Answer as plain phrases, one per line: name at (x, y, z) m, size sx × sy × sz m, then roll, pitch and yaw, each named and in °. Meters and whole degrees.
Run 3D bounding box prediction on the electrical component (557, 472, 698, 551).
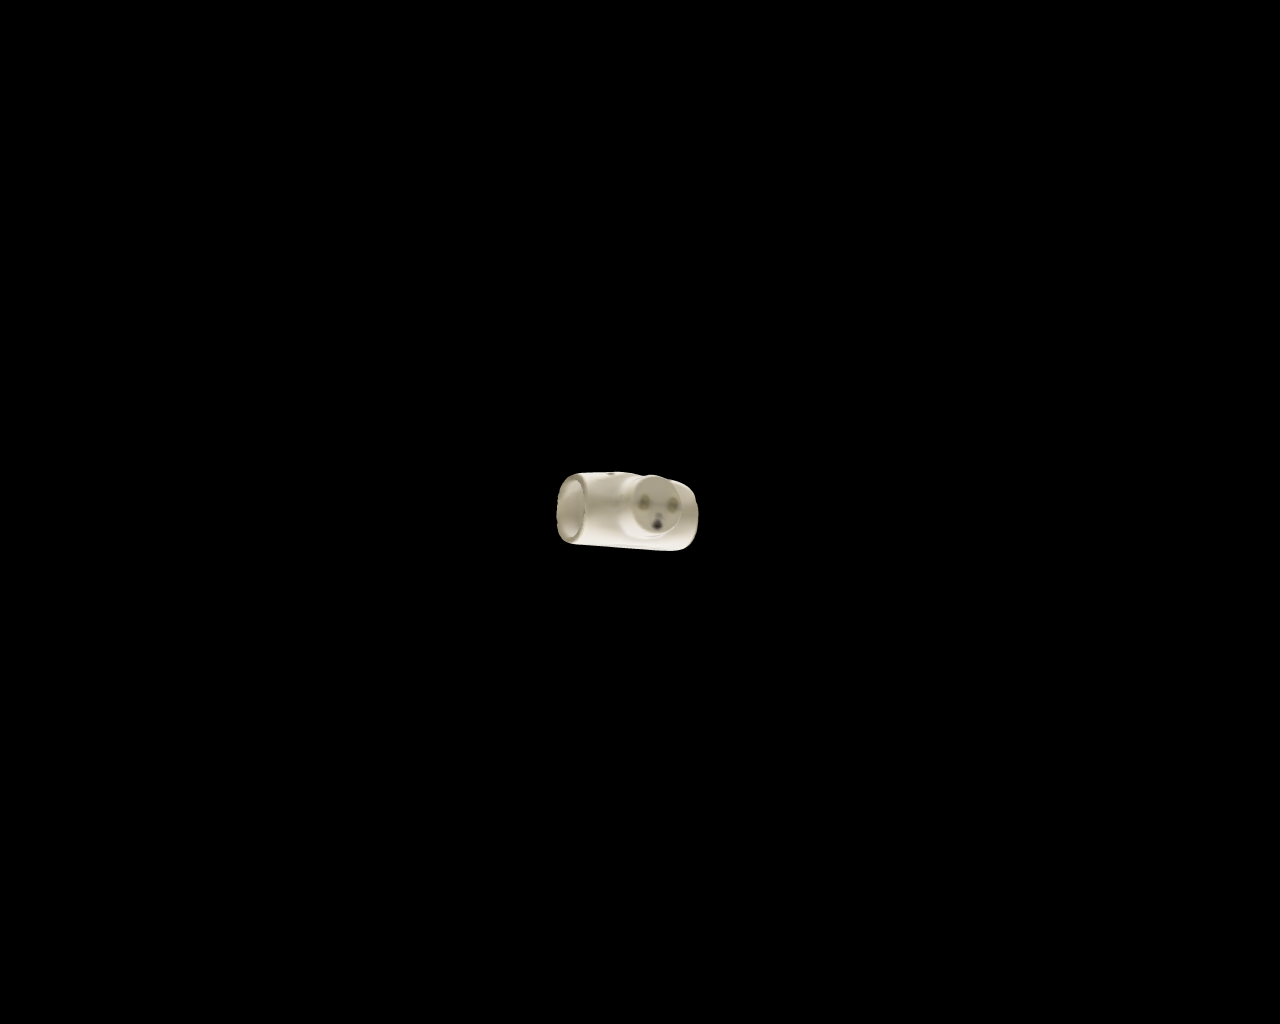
electrical component at (0.001, -0.003, 0.650) m, size 0.077 × 0.043 × 0.079 m, roll 5°, pitch -11°, yaw -28°
